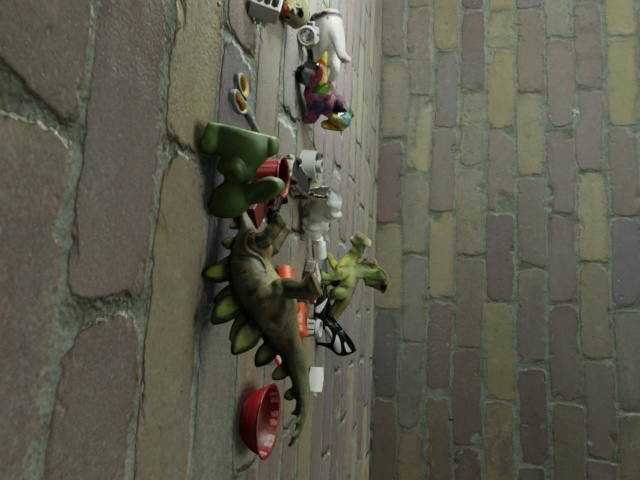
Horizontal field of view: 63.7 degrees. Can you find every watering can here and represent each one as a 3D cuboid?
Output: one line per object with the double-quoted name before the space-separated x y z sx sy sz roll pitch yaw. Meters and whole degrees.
"watering can" 0.037 -0.610 1.600 0.349 0.104 0.223 -155 -121 -76

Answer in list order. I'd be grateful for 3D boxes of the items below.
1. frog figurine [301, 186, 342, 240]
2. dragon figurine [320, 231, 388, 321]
"frog figurine" 0.005 -0.079 1.574 0.124 0.137 0.157 -37 127 -53
"dragon figurine" 0.129 0.163 1.902 0.124 0.242 0.405 -61 147 -73
